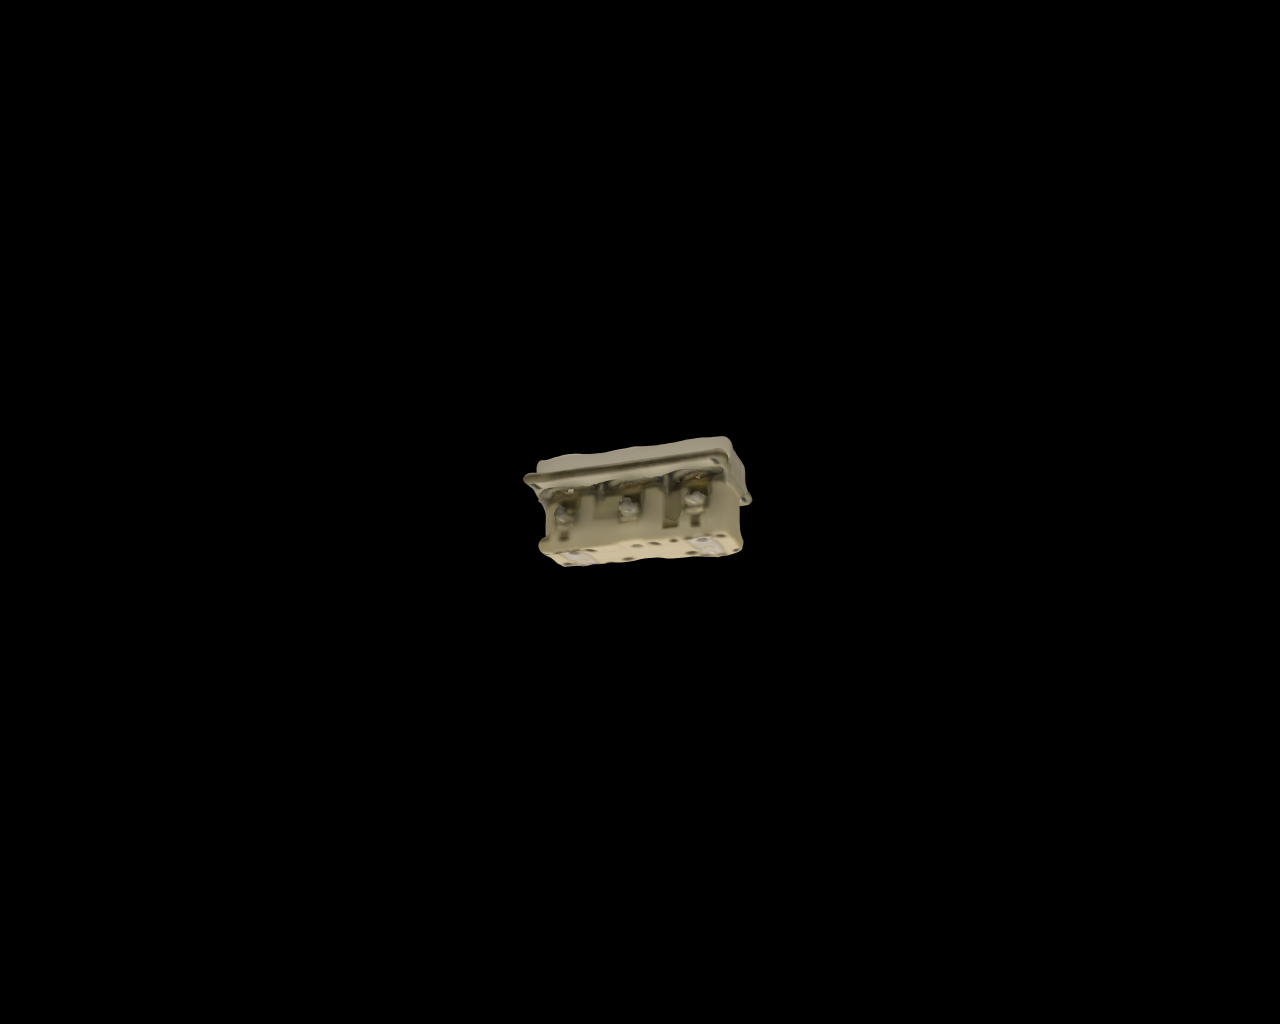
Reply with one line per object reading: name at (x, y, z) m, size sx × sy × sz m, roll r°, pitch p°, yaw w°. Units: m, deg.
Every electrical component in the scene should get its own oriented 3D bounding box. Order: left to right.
electrical component at (0.001, -0.003, 0.650) m, size 0.121 × 0.063 × 0.078 m, roll -6°, pitch -19°, yaw 16°
